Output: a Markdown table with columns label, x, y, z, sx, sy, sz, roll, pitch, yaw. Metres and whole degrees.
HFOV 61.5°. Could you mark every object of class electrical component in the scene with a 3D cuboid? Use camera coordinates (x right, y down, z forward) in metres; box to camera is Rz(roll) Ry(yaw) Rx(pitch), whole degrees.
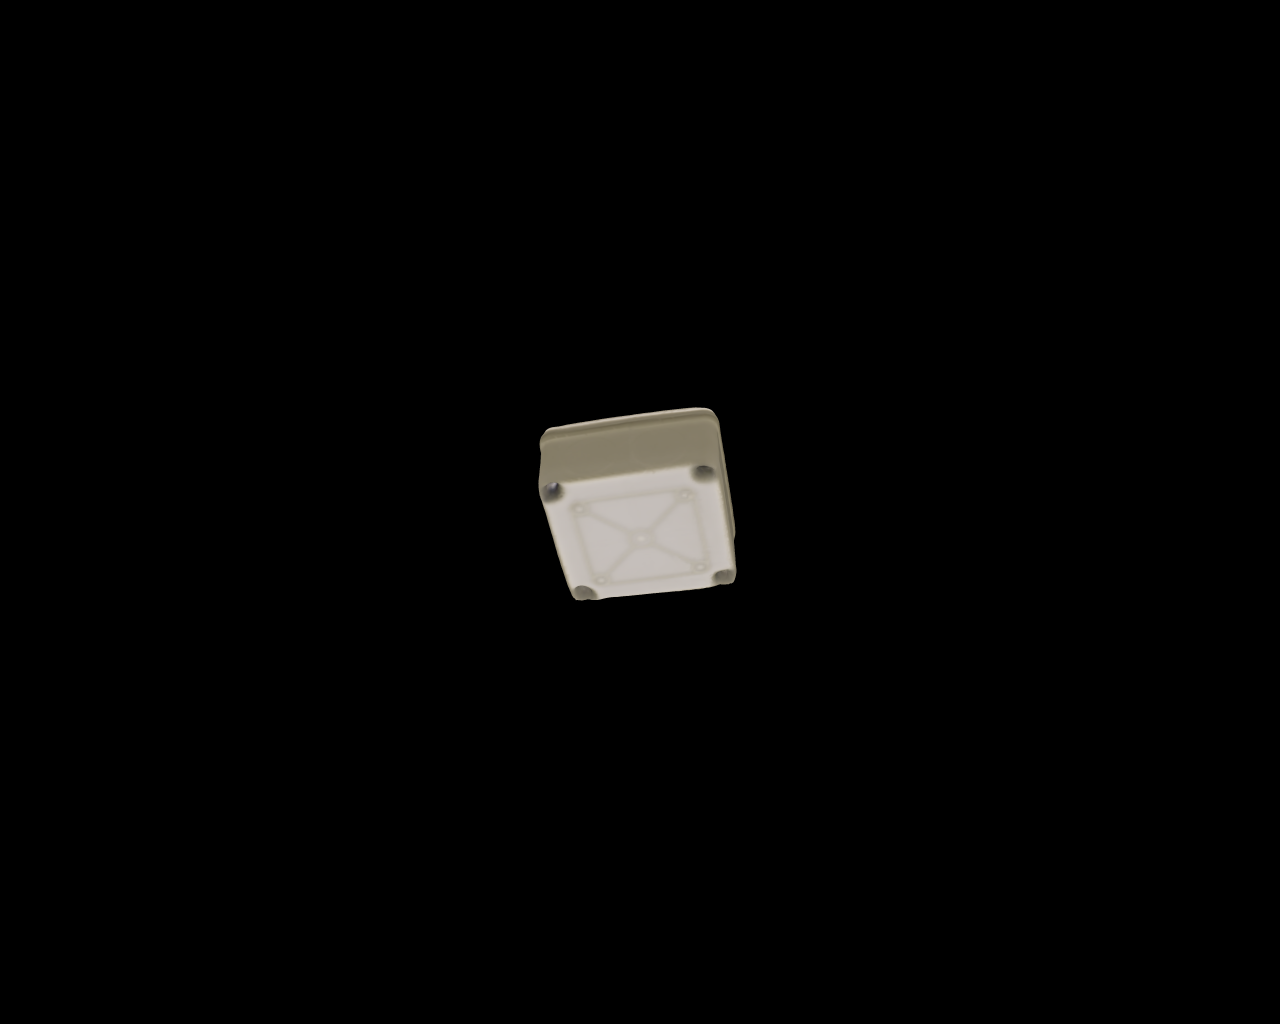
| label | x | y | z | sx | sy | sz | roll | pitch | yaw |
| --- | --- | --- | --- | --- | --- | --- | --- | --- | --- |
| electrical component | 0.001 | -0.003 | 0.650 | 0.109 | 0.108 | 0.056 | -7 | 43 | 7 |
